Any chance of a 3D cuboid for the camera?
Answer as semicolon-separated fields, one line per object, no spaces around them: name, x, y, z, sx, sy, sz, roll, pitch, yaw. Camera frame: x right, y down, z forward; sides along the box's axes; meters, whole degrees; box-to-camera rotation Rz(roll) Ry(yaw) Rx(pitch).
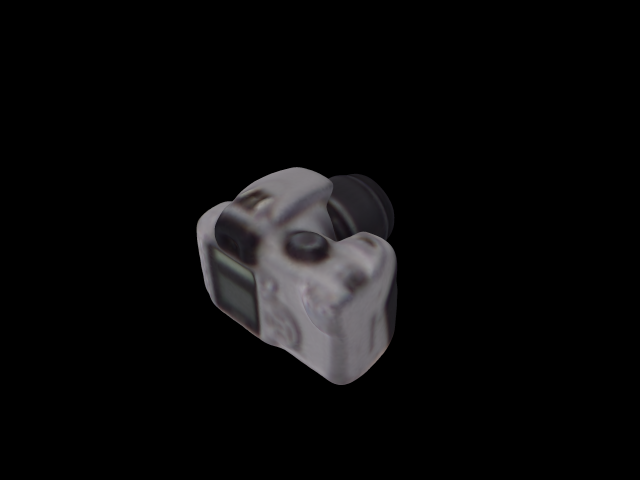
camera;0.004;0.001;0.400;0.142;0.101;0.137;27;44;33
